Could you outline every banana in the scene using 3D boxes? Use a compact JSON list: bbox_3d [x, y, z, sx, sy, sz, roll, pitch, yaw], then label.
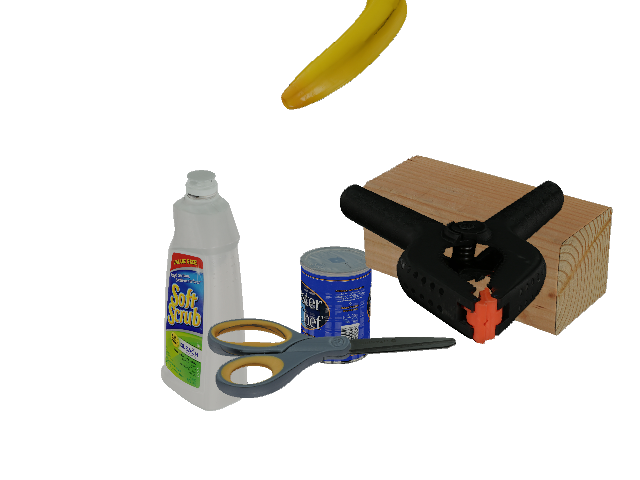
[{"bbox_3d":[0.032,-0.177,0.941,0.070,0.037,0.197,-16,30,40],"label":"banana"}]

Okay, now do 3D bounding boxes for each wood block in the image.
[{"bbox_3d":[0.146,-0.002,0.968,0.206,0.090,0.090,19,35,37],"label":"wood block"}]

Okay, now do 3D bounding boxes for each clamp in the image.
[{"bbox_3d":[0.087,0.005,0.717,0.164,0.036,0.210,1,24,8],"label":"clamp"}]

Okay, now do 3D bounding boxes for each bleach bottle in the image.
[{"bbox_3d":[-0.123,0.046,1.096,0.067,0.251,0.103,-21,33,-36],"label":"bleach bottle"}]

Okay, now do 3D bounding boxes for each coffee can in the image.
[{"bbox_3d":[0.022,0.091,1.524,0.103,0.140,0.103,0,20,0],"label":"coffee can"}]

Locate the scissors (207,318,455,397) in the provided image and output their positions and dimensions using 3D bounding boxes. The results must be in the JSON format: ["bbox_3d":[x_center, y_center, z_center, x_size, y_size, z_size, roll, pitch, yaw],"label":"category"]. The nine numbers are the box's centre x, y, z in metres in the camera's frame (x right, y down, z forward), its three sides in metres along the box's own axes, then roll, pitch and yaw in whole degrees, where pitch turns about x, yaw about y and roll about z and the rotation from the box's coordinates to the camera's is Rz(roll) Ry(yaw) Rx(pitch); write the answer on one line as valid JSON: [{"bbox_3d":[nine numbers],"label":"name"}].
[{"bbox_3d":[0.003,0.097,0.853,0.202,0.016,0.096,6,35,10],"label":"scissors"}]
